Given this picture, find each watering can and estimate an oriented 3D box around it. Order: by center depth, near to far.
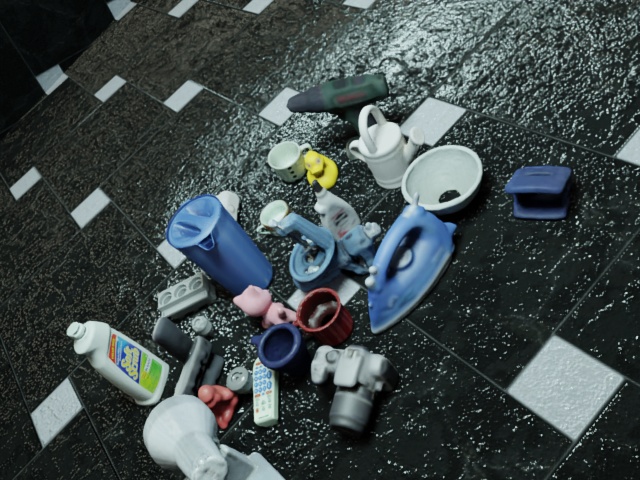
[{"bbox_3d":[0.141,-0.210,1.235,0.172,0.195,0.101,-18,48,19],"label":"watering can"}]

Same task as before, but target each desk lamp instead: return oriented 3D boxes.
[{"bbox_3d":[-0.170,0.368,0.946,0.202,0.214,0.118,25,71,42],"label":"desk lamp"}]

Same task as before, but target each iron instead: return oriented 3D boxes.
[{"bbox_3d":[0.146,0.040,1.068,0.118,0.142,0.258,19,67,40],"label":"iron"}]

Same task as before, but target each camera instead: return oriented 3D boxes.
[{"bbox_3d":[0.044,0.257,0.985,0.142,0.101,0.137,-1,55,31],"label":"camera"}]

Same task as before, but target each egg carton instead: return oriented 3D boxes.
[{"bbox_3d":[-0.254,-0.053,1.441,0.107,0.070,0.150,-18,48,19],"label":"egg carton"}]

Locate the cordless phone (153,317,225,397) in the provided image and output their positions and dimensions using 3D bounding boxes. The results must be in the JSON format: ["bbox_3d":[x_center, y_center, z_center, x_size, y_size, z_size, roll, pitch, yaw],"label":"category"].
[{"bbox_3d":[-0.286,0.246,1.136,0.094,0.186,0.147,-9,51,26],"label":"cordless phone"}]

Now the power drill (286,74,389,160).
[{"bbox_3d":[0.065,-0.288,1.335,0.229,0.209,0.075,-20,47,17],"label":"power drill"}]

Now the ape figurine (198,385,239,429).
[{"bbox_3d":[-0.202,0.310,1.100,0.078,0.092,0.076,-32,45,6],"label":"ape figurine"}]

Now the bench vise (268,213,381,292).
[{"bbox_3d":[0.006,-0.003,1.133,0.207,0.220,0.121,-37,45,1],"label":"bench vise"}]

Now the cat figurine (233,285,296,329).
[{"bbox_3d":[-0.110,0.137,1.164,0.127,0.118,0.067,19,67,40],"label":"cat figurine"}]

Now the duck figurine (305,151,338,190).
[{"bbox_3d":[-0.007,-0.180,1.379,0.077,0.086,0.104,-25,46,13],"label":"duck figurine"}]

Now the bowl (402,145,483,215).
[{"bbox_3d":[0.255,-0.109,1.168,0.167,0.075,0.167,-17,48,20],"label":"bowl"}]

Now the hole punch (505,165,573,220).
[{"bbox_3d":[0.404,-0.101,1.059,0.108,0.091,0.101,3,57,33],"label":"hole punch"}]

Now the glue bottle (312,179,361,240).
[{"bbox_3d":[0.023,-0.068,1.208,0.078,0.174,0.037,-46,45,-8],"label":"glue bottle"}]

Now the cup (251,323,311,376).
[{"bbox_3d":[-0.070,0.216,1.092,0.117,0.095,0.092,4,58,34],"label":"cup"}]
